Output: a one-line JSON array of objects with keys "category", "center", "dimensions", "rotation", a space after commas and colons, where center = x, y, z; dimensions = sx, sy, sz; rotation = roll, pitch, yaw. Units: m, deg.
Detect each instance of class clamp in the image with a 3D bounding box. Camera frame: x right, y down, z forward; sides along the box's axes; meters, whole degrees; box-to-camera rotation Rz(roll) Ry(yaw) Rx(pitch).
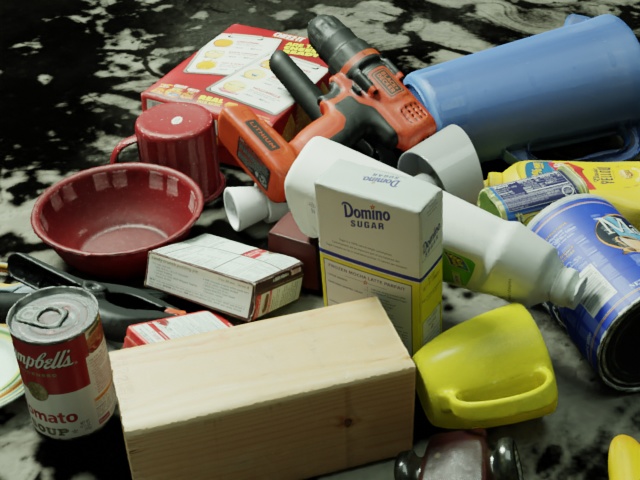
[{"category": "clamp", "center": [0.024, -0.113, 1.113], "dimensions": [0.164, 0.036, 0.210], "rotation": [17, 45, -23]}, {"category": "clamp", "center": [-0.201, 0.057, 0.893], "dimensions": [0.171, 0.039, 0.120], "rotation": [14, 23, 3]}]

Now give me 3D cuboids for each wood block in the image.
[{"category": "wood block", "center": [-0.042, 0.121, 0.785], "dimensions": [0.206, 0.091, 0.090], "rotation": [-11, 36, -13]}]

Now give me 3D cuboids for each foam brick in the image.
[{"category": "foam brick", "center": [-0.006, 0.001, 0.988], "dimensions": [0.051, 0.053, 0.078], "rotation": [17, 39, 24]}]

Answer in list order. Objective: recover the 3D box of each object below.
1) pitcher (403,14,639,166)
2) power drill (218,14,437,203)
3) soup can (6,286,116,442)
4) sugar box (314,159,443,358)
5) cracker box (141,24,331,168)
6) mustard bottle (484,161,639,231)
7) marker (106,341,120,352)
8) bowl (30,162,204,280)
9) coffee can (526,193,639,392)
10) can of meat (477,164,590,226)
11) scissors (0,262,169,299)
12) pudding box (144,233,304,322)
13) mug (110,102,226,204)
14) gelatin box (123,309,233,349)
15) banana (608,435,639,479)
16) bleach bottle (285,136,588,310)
[{"category": "pitcher", "center": [0.217, -0.142, 1.131], "dimensions": [0.242, 0.145, 0.149], "rotation": [-15, 24, -13]}, {"category": "power drill", "center": [-0.004, -0.132, 1.051], "dimensions": [0.187, 0.057, 0.184], "rotation": [-31, 66, -22]}, {"category": "soup can", "center": [-0.197, 0.095, 0.819], "dimensions": [0.068, 0.102, 0.068], "rotation": [-1, 35, 1]}, {"category": "sugar box", "center": [0.048, 0.028, 0.837], "dimensions": [0.093, 0.176, 0.048], "rotation": [18, 39, 27]}, {"category": "cracker box", "center": [-0.076, -0.165, 1.216], "dimensions": [0.164, 0.072, 0.213], "rotation": [15, 37, 21]}, {"category": "mustard bottle", "center": [0.238, -0.043, 1.033], "dimensions": [0.191, 0.058, 0.096], "rotation": [2, 34, 6]}, {"category": "marker", "center": [-0.174, 0.097, 0.888], "dimensions": [0.121, 0.020, 0.020], "rotation": [25, 43, 34]}, {"category": "bowl", "center": [-0.188, -0.011, 1.012], "dimensions": [0.162, 0.055, 0.162], "rotation": [-2, 35, 1]}, {"category": "coffee can", "center": [0.237, 0.040, 0.874], "dimensions": [0.102, 0.103, 0.140], "rotation": [-12, 36, -14]}, {"category": "can of meat", "center": [0.187, -0.008, 0.950], "dimensions": [0.083, 0.102, 0.057], "rotation": [-14, 36, -13]}, {"category": "scissors", "center": [-0.245, 0.057, 0.952], "dimensions": [0.202, 0.016, 0.096], "rotation": [10, 38, 17]}, {"category": "pudding box", "center": [-0.083, 0.031, 0.940], "dimensions": [0.114, 0.039, 0.089], "rotation": [14, 18, 25]}, {"category": "mug", "center": [-0.158, -0.088, 1.099], "dimensions": [0.117, 0.081, 0.093], "rotation": [-11, 36, -12]}, {"category": "gelatin box", "center": [-0.103, 0.092, 0.866], "dimensions": [0.089, 0.030, 0.073], "rotation": [-10, 32, -40]}, {"category": "banana", "center": [0.191, 0.198, 0.706], "dimensions": [0.070, 0.037, 0.197], "rotation": [21, 41, 29]}, {"category": "bleach bottle", "center": [0.095, -0.002, 0.869], "dimensions": [0.251, 0.102, 0.068], "rotation": [24, 71, 24]}]
